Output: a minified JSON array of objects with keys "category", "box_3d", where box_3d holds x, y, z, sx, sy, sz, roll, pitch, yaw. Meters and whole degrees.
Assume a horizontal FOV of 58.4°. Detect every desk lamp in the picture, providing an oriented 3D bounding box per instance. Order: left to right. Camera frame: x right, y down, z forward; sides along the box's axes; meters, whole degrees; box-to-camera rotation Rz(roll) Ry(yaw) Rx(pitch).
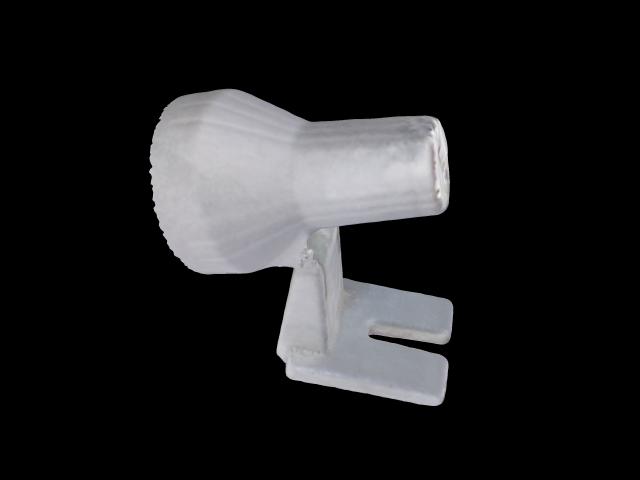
[{"category":"desk lamp","box_3d":[0.004,0.001,0.400,0.203,0.214,0.118,9,46,9]}]
